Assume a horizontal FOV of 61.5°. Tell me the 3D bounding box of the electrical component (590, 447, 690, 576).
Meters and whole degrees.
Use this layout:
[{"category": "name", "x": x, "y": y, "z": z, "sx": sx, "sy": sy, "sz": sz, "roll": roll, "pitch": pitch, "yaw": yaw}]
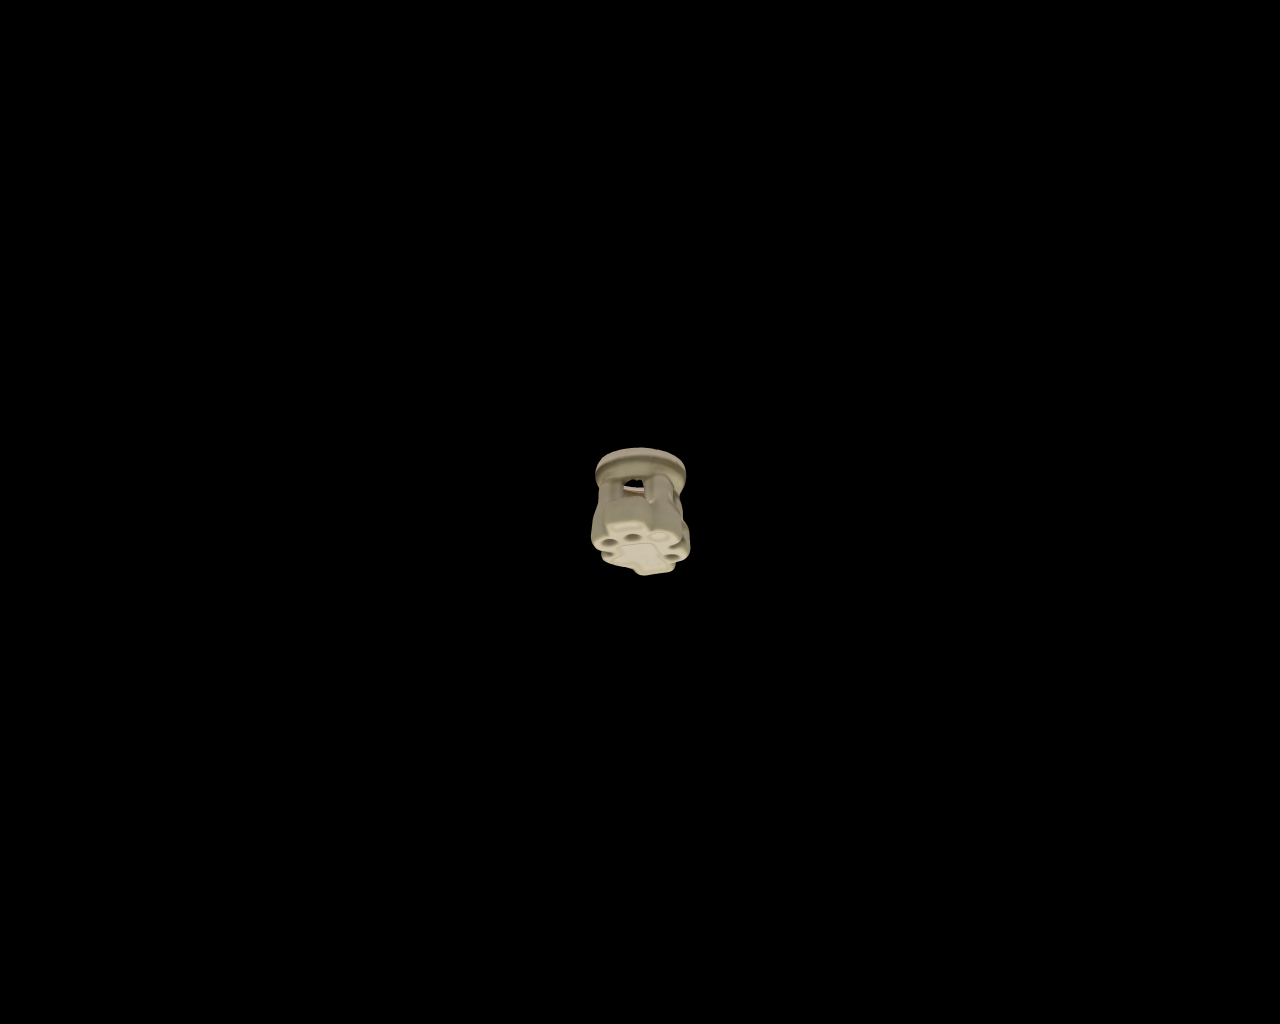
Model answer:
[{"category": "electrical component", "x": 0.001, "y": -0.003, "z": 0.650, "sx": 0.058, "sy": 0.057, "sz": 0.078, "roll": -7, "pitch": -27, "yaw": 14}]
